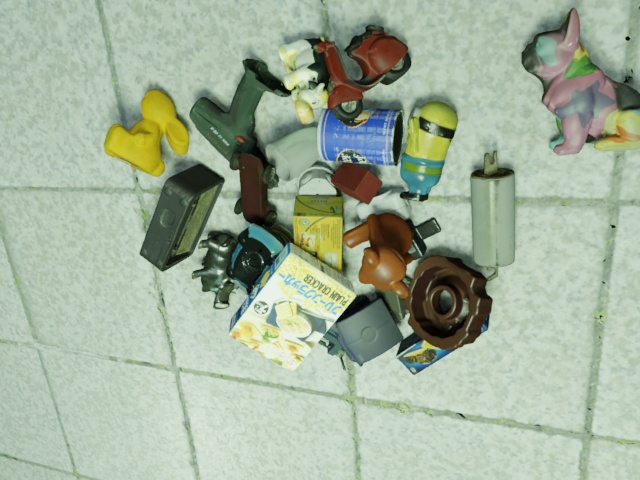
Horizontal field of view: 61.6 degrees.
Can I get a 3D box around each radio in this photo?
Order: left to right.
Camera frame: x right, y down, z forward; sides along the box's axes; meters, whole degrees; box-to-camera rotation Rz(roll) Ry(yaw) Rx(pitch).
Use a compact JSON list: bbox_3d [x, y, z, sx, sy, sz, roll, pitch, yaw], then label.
[{"bbox_3d":[-0.306,-0.046,1.181,0.073,0.131,0.229,33,119,8],"label":"radio"}]

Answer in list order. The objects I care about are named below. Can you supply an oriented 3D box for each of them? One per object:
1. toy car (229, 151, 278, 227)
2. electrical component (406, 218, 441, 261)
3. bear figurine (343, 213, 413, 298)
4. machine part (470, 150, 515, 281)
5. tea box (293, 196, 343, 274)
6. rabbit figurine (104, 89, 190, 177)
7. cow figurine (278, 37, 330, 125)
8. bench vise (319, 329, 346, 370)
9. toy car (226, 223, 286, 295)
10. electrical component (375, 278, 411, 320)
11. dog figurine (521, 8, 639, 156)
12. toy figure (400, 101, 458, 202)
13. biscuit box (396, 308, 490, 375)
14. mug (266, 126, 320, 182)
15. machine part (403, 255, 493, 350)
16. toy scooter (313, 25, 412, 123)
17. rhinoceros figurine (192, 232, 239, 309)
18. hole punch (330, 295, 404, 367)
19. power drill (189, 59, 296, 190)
[{"bbox_3d":[-0.131,-0.102,1.084,0.089,0.053,0.202,24,144,15],"label":"toy car"},{"bbox_3d":[0.179,0.002,1.058,0.119,0.048,0.074,-24,102,30],"label":"electrical component"},{"bbox_3d":[0.104,0.036,0.957,0.120,0.196,0.132,44,124,-12],"label":"bear figurine"},{"bbox_3d":[0.313,-0.041,0.970,0.079,0.079,0.243,-1,111,22],"label":"machine part"},{"bbox_3d":[-0.002,-0.003,1.076,0.098,0.068,0.169,3,131,1],"label":"tea box"},{"bbox_3d":[-0.352,-0.230,1.125,0.162,0.122,0.173,22,78,-10],"label":"rabbit figurine"},{"bbox_3d":[-0.014,-0.287,0.966,0.098,0.068,0.167,-17,67,7],"label":"cow figurine"},{"bbox_3d":[-0.028,0.183,1.181,0.240,0.129,0.223,35,112,-18],"label":"bench vise"},{"bbox_3d":[-0.121,0.037,1.132,0.109,0.103,0.161,36,120,12],"label":"toy car"},{"bbox_3d":[0.160,0.119,1.118,0.078,0.045,0.102,0,111,52],"label":"electrical component"},{"bbox_3d":[0.416,-0.244,0.830,0.192,0.108,0.219,-2,108,23],"label":"dog figurine"},{"bbox_3d":[0.193,-0.158,0.968,0.089,0.082,0.180,5,107,0],"label":"toy figure"},{"bbox_3d":[0.250,0.196,1.102,0.059,0.063,0.202,46,120,-3],"label":"biscuit box"},{"bbox_3d":[-0.040,-0.167,1.046,0.081,0.107,0.109,51,162,15],"label":"mug"},{"bbox_3d":[0.242,0.118,1.022,0.179,0.056,0.179,-10,77,49],"label":"machine part"},{"bbox_3d":[0.064,-0.302,0.915,0.184,0.075,0.135,-43,108,-11],"label":"toy scooter"},{"bbox_3d":[-0.231,0.070,1.239,0.112,0.073,0.190,12,114,5],"label":"rhinoceros figurine"},{"bbox_3d":[0.097,0.185,1.111,0.142,0.116,0.092,60,154,-13],"label":"hole punch"},{"bbox_3d":[-0.132,-0.236,1.070,0.232,0.086,0.207,37,127,-5],"label":"power drill"}]
